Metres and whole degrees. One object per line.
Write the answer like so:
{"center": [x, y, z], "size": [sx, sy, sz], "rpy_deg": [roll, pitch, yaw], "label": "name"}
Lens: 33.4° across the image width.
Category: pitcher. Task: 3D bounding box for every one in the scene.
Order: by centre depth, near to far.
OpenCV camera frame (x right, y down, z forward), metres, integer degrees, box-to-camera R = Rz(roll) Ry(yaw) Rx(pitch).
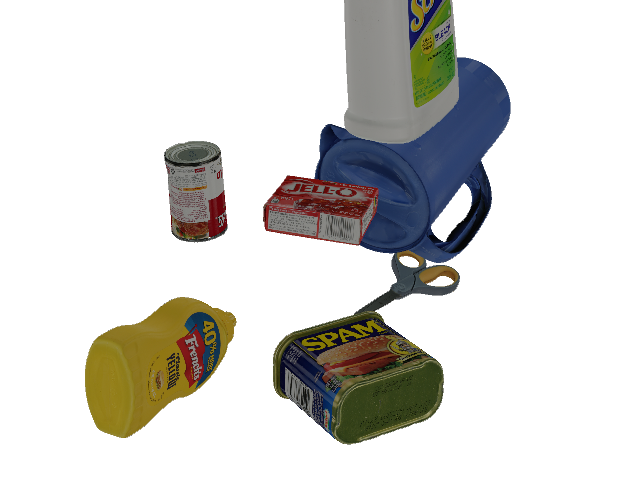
{"center": [0.117, -0.093, 1.143], "size": [0.145, 0.149, 0.242], "rpy_deg": [13, 38, 30], "label": "pitcher"}

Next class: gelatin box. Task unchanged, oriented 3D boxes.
{"center": [0.001, -0.029, 0.953], "size": [0.089, 0.030, 0.073], "rpy_deg": [9, 26, 12], "label": "gelatin box"}

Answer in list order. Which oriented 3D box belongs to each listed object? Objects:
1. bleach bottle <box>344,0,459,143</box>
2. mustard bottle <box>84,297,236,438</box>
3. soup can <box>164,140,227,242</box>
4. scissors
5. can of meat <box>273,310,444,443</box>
{"center": [0.053, -0.204, 0.776], "size": [0.068, 0.251, 0.102], "rpy_deg": [15, 38, 32], "label": "bleach bottle"}
{"center": [-0.141, 0.107, 1.016], "size": [0.058, 0.096, 0.191], "rpy_deg": [10, 21, 28], "label": "mustard bottle"}
{"center": [-0.147, -0.059, 1.260], "size": [0.068, 0.102, 0.068], "rpy_deg": [-2, 29, 1], "label": "soup can"}
{"center": [0.087, 0.048, 1.289], "size": [0.201, 0.016, 0.096], "rpy_deg": [-9, 40, -41], "label": "scissors"}
{"center": [0.029, 0.102, 0.794], "size": [0.101, 0.057, 0.084], "rpy_deg": [-13, 28, -30], "label": "can of meat"}
